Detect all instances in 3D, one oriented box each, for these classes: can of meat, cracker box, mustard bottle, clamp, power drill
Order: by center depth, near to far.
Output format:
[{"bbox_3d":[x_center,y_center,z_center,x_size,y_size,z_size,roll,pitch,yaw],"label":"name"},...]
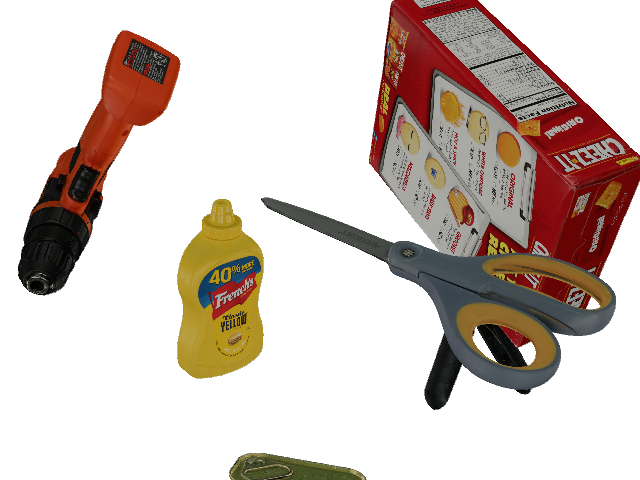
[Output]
[{"bbox_3d":[0.123,-0.057,0.773,0.072,0.164,0.214,-20,53,-22],"label":"cracker box"},{"bbox_3d":[-0.021,0.217,0.813,0.102,0.084,0.057,8,14,10],"label":"can of meat"},{"bbox_3d":[-0.185,-0.065,0.871,0.057,0.188,0.184,26,32,-19],"label":"power drill"},{"bbox_3d":[0.133,0.071,0.969,0.120,0.171,0.039,-14,2,-38],"label":"clamp"},{"bbox_3d":[-0.104,0.046,1.117,0.096,0.192,0.058,-17,33,-34],"label":"mustard bottle"}]

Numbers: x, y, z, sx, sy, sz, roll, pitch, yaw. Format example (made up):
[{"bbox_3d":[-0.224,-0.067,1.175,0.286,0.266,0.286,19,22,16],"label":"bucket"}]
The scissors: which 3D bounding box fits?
[{"bbox_3d":[0.046,0.024,0.548,0.202,0.016,0.096,11,42,16],"label":"scissors"}]
